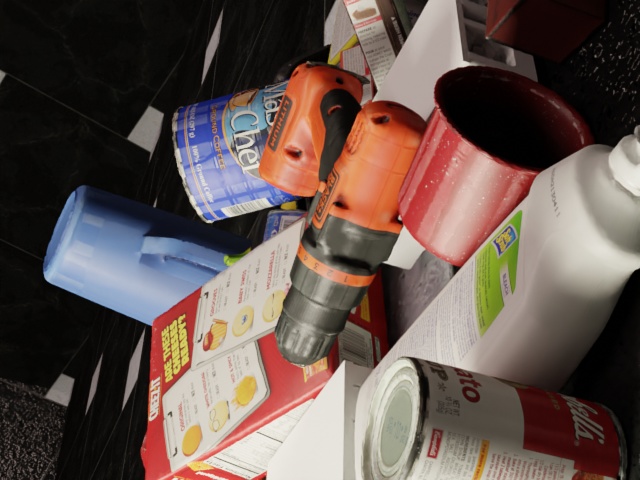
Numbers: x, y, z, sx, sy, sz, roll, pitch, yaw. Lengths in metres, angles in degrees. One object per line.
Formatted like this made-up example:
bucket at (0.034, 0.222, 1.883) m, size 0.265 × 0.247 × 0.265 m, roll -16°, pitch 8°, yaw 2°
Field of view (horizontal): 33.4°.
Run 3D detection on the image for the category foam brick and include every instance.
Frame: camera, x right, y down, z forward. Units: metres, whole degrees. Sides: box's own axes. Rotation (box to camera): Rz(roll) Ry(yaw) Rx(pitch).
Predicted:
foam brick at (0.134, -0.155, 0.632) m, size 0.053 × 0.051 × 0.078 m, roll 132°, pitch 150°, yaw -61°

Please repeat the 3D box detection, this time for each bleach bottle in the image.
bleach bottle at (0.099, 0.045, 0.543) m, size 0.102 × 0.068 × 0.251 m, roll -90°, pitch 24°, yaw -44°

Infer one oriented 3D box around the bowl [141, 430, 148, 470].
bowl at (-0.124, 0.224, 1.005) m, size 0.162 × 0.055 × 0.162 m, roll 50°, pitch 154°, yaw 35°

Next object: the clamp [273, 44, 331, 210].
clamp at (-0.017, -0.100, 1.037) m, size 0.036 × 0.164 × 0.209 m, roll 3°, pitch 54°, yaw 53°

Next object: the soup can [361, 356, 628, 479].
soup can at (0.077, 0.097, 0.488) m, size 0.068 × 0.102 × 0.068 m, roll -165°, pitch 90°, yaw -76°

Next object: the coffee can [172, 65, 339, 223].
coffee can at (-0.040, -0.080, 0.897) m, size 0.102 × 0.140 × 0.103 m, roll -13°, pitch -90°, yaw -79°

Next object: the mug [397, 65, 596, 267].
mug at (0.096, -0.044, 0.604) m, size 0.117 × 0.093 × 0.082 m, roll -68°, pitch 0°, yaw -50°

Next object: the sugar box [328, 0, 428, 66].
sugar box at (0.063, -0.220, 0.965) m, size 0.176 × 0.048 × 0.093 m, roll 149°, pitch 135°, yaw -64°

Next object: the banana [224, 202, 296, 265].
banana at (-0.031, -0.046, 1.083) m, size 0.037 × 0.069 × 0.197 m, roll -27°, pitch 37°, yaw 54°

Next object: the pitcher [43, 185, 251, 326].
pitcher at (-0.157, 0.030, 1.123) m, size 0.149 × 0.242 × 0.145 m, roll -59°, pitch 21°, yaw 25°

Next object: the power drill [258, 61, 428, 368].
power drill at (0.004, -0.030, 0.727) m, size 0.185 × 0.057 × 0.188 m, roll -65°, pitch 23°, yaw 21°

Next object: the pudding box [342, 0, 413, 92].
pudding box at (0.051, -0.164, 0.828) m, size 0.113 × 0.039 × 0.090 m, roll -75°, pitch -37°, yaw -71°

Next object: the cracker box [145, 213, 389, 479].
cracker box at (-0.044, 0.094, 0.836) m, size 0.214 × 0.072 × 0.164 m, roll -35°, pitch 41°, yaw 32°

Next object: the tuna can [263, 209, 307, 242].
tuna can at (-0.006, 0.001, 0.912) m, size 0.086 × 0.086 × 0.034 m, roll 156°, pitch 126°, yaw -71°

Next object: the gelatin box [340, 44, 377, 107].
gelatin box at (0.044, -0.109, 0.874) m, size 0.030 × 0.073 × 0.089 m, roll -18°, pitch 40°, yaw 15°

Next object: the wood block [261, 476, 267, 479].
wood block at (-0.083, 0.289, 0.852) m, size 0.206 × 0.090 × 0.091 m, roll -96°, pitch 7°, yaw -54°
